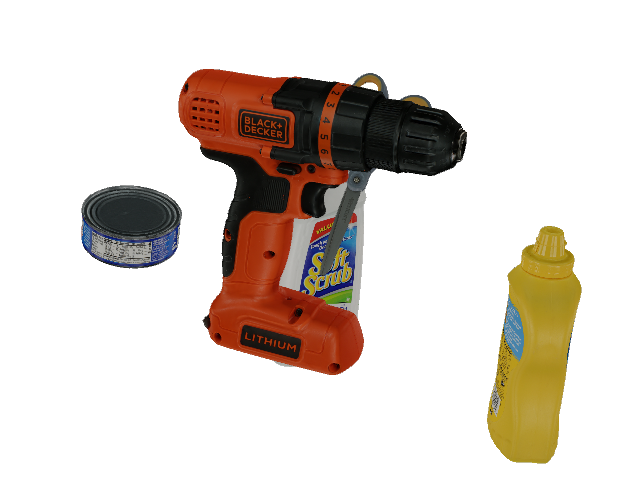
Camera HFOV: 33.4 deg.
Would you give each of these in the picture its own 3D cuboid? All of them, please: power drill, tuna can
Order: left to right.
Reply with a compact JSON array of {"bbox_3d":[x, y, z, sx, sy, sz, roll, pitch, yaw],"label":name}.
[{"bbox_3d":[-0.164,-0.012,0.928,0.086,0.034,0.086,7,32,-5],"label":"tuna can"},{"bbox_3d":[-0.004,-0.011,0.682,0.185,0.188,0.057,13,24,21],"label":"power drill"}]

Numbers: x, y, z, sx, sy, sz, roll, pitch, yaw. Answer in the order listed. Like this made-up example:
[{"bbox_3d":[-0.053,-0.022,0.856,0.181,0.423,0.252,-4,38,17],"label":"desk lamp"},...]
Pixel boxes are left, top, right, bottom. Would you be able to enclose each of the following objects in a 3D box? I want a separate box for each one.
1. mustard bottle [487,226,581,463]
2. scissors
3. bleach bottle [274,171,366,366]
[{"bbox_3d":[0.176,0.079,0.872,0.058,0.192,0.096,4,24,2],"label":"mustard bottle"},{"bbox_3d":[0.055,-0.062,1.013,0.096,0.202,0.016,3,-12,7],"label":"scissors"},{"bbox_3d":[-0.003,0.014,1.198,0.102,0.251,0.068,-1,17,-17],"label":"bleach bottle"}]
